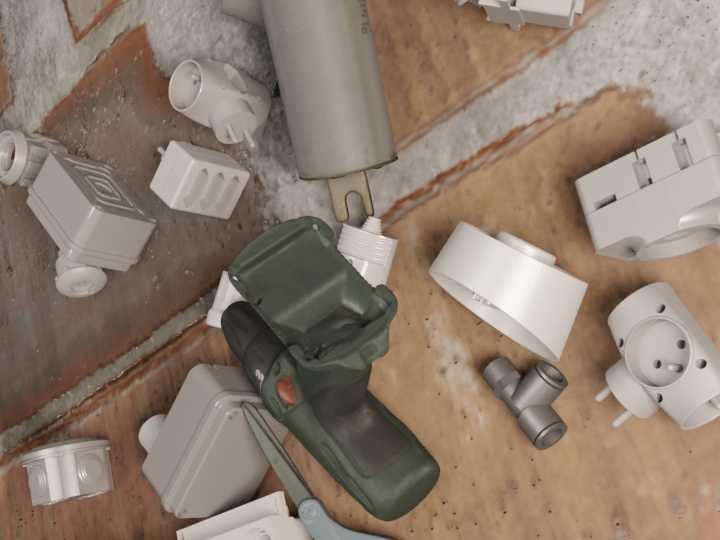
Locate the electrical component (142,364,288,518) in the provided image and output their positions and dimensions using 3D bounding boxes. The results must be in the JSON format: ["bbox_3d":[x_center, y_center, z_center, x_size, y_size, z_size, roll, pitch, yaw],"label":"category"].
[{"bbox_3d":[-0.112,0.138,0.856,0.057,0.078,0.113,42,111,40],"label":"electrical component"}]

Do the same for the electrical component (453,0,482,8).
[{"bbox_3d":[0.059,-0.213,0.736,0.043,0.043,0.081,-37,102,32],"label":"electrical component"}]

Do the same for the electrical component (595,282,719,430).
[{"bbox_3d":[0.173,0.061,0.636,0.079,0.044,0.077,-46,56,27],"label":"electrical component"}]

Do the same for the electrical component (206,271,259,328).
[{"bbox_3d":[-0.103,0.027,0.892,0.040,0.040,0.046,12,85,42],"label":"electrical component"}]

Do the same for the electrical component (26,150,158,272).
[{"bbox_3d":[-0.254,-0.055,1.013,0.113,0.078,0.057,45,110,36],"label":"electrical component"}]

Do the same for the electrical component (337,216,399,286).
[{"bbox_3d":[0.000,0.000,0.800,0.043,0.043,0.081,21,98,42],"label":"electrical component"}]

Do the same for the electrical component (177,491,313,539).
[{"bbox_3d":[-0.085,0.225,0.829,0.121,0.063,0.078,-28,66,36],"label":"electrical component"}]

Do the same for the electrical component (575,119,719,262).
[{"bbox_3d":[0.183,-0.041,0.639,0.089,0.050,0.055,-27,66,36],"label":"electrical component"}]

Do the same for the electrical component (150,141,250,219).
[{"bbox_3d":[-0.148,-0.086,0.930,0.077,0.066,0.047,41,110,37],"label":"electrical component"}]

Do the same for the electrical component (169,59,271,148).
[{"bbox_3d":[-0.110,-0.132,0.896,0.043,0.077,0.079,-45,57,27],"label":"electrical component"}]

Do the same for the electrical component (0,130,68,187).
[{"bbox_3d":[-0.346,-0.114,1.117,0.078,0.057,0.058,33,105,40],"label":"electrical component"}]

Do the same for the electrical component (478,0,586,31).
[{"bbox_3d":[0.124,-0.224,0.706,0.063,0.079,0.121,12,92,14],"label":"electrical component"}]

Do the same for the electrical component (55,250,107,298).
[{"bbox_3d":[-0.275,-0.007,1.048,0.048,0.048,0.062,-42,52,30],"label":"electrical component"}]

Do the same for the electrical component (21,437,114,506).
[{"bbox_3d":[-0.267,0.184,0.987,0.080,0.080,0.051,-21,76,38],"label":"electrical component"}]

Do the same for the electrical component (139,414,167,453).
[{"bbox_3d":[-0.162,0.153,0.924,0.065,0.044,0.044,36,107,44],"label":"electrical component"}]

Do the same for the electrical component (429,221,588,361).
[{"bbox_3d":[0.093,0.012,0.683,0.099,0.099,0.064,31,98,40],"label":"electrical component"}]
